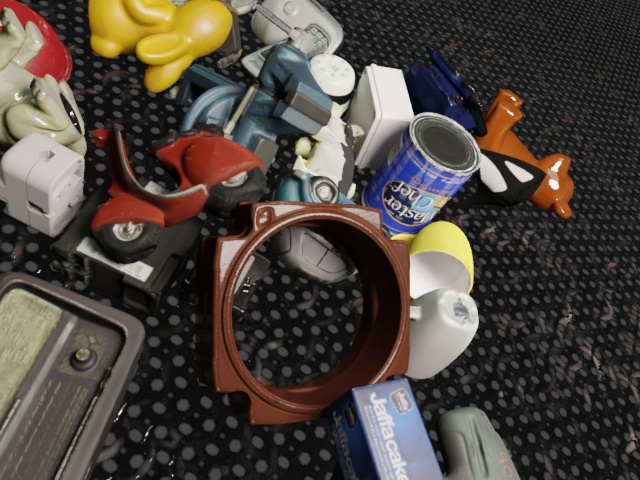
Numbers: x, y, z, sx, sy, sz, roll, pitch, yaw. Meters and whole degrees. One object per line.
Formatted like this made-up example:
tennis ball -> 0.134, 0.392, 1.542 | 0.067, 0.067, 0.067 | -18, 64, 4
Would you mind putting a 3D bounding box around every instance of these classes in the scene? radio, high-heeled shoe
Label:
radio -> -0.236, 0.149, 0.415 | 0.131, 0.073, 0.230 | 21, 51, -10
high-heeled shoe -> 0.229, -0.154, 0.806 | 0.086, 0.145, 0.249 | 12, 57, -52

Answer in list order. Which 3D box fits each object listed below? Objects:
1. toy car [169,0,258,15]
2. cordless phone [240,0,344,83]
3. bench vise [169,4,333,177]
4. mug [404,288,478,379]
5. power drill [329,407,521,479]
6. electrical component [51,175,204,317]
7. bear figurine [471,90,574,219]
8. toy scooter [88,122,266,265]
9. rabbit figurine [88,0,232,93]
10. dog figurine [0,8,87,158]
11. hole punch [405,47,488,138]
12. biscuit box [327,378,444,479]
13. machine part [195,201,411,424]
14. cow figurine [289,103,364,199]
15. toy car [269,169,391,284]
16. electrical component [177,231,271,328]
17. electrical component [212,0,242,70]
toy car -> -0.164, -0.386, 0.838 | 0.202, 0.073, 0.056 | -30, 69, -37
cordless phone -> -0.069, -0.304, 0.822 | 0.147, 0.088, 0.184 | 47, 55, 11
bench vise -> -0.105, -0.164, 0.645 | 0.129, 0.223, 0.241 | 0, 27, -47
mug -> 0.118, 0.094, 0.602 | 0.109, 0.107, 0.081 | 22, 49, -12
power drill -> 0.117, 0.272, 0.493 | 0.207, 0.086, 0.232 | 4, 56, -18
electrical component -> -0.190, -0.003, 0.559 | 0.115, 0.058, 0.134 | 29, 49, -7
bear figurine -> 0.338, -0.132, 0.859 | 0.196, 0.131, 0.120 | 31, 34, 6
toy scooter -> -0.152, -0.068, 0.533 | 0.184, 0.075, 0.135 | -28, 78, -27
rabbit figurine -> -0.205, -0.283, 0.700 | 0.173, 0.121, 0.162 | 9, 68, -4
dog figurine -> -0.368, -0.133, 0.564 | 0.191, 0.121, 0.172 | -25, 95, -6
hole punch -> 0.164, -0.187, 0.755 | 0.092, 0.115, 0.142 | -29, 55, 8
biscuit box -> 0.066, 0.215, 0.422 | 0.063, 0.059, 0.203 | -2, 58, -29
machine part -> -0.014, 0.065, 0.517 | 0.201, 0.087, 0.201 | 2, 88, -25
cow figurine -> 0.017, -0.114, 0.727 | 0.098, 0.068, 0.167 | 30, 55, -11
toy car -> -0.001, -0.002, 0.630 | 0.161, 0.109, 0.103 | 38, 72, -17
electrical component -> -0.095, 0.029, 0.588 | 0.075, 0.047, 0.119 | 31, 51, -2
electrical component -> -0.145, -0.301, 0.774 | 0.078, 0.102, 0.045 | 9, 34, 6
